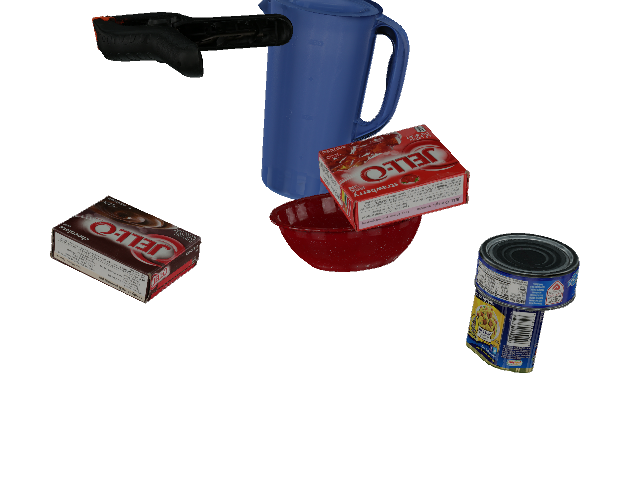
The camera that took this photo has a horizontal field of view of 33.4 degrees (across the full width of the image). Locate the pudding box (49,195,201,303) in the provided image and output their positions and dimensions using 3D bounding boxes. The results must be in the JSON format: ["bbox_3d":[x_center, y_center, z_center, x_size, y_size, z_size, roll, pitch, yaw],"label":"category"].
[{"bbox_3d":[-0.184,0.007,1.013,0.114,0.039,0.089,22,30,17],"label":"pudding box"}]

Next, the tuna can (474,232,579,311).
[{"bbox_3d":[0.175,0.025,0.904,0.086,0.034,0.086,2,25,-1],"label":"tuna can"}]

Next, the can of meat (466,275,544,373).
[{"bbox_3d":[0.206,0.092,1.190,0.057,0.084,0.102,4,14,-17],"label":"can of meat"}]

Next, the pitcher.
[{"bbox_3d":[0.003,-0.173,1.286,0.144,0.243,0.149,-6,28,-27],"label":"pitcher"}]

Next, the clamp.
[{"bbox_3d":[-0.109,-0.163,0.850,0.172,0.039,0.120,20,28,41],"label":"clamp"}]

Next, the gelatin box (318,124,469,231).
[{"bbox_3d":[0.052,-0.047,0.765,0.089,0.030,0.073,-15,38,-13],"label":"gelatin box"}]

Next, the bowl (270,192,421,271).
[{"bbox_3d":[0.031,-0.007,1.076,0.162,0.055,0.162,-5,15,1],"label":"bowl"}]
